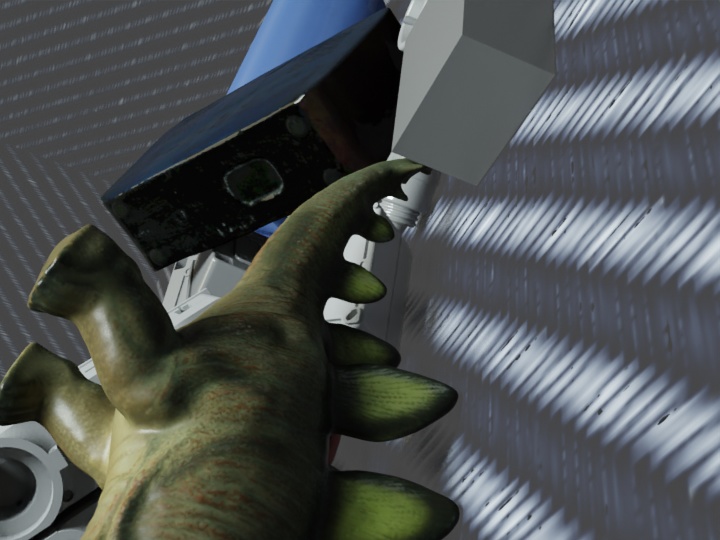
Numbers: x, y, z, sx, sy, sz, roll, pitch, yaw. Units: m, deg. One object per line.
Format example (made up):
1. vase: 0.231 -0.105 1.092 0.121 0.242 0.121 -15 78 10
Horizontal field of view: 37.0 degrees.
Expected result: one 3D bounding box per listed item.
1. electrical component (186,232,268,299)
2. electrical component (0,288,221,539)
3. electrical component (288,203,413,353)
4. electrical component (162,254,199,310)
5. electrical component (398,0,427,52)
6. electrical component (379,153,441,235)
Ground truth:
1. electrical component: -0.070 0.017 0.797 0.056 0.109 0.108 -64 14 15
2. electrical component: -0.126 0.104 0.557 0.186 0.105 0.060 -33 12 -16
3. electrical component: -0.010 0.019 0.618 0.062 0.061 0.096 -7 55 25
4. electrical component: -0.127 0.036 1.000 0.109 0.056 0.108 -12 46 24
5. electrical component: 0.055 -0.153 0.678 0.055 0.047 0.055 -160 90 -77
6. electrical component: 0.026 -0.041 0.656 0.035 0.035 0.061 -139 68 -76
